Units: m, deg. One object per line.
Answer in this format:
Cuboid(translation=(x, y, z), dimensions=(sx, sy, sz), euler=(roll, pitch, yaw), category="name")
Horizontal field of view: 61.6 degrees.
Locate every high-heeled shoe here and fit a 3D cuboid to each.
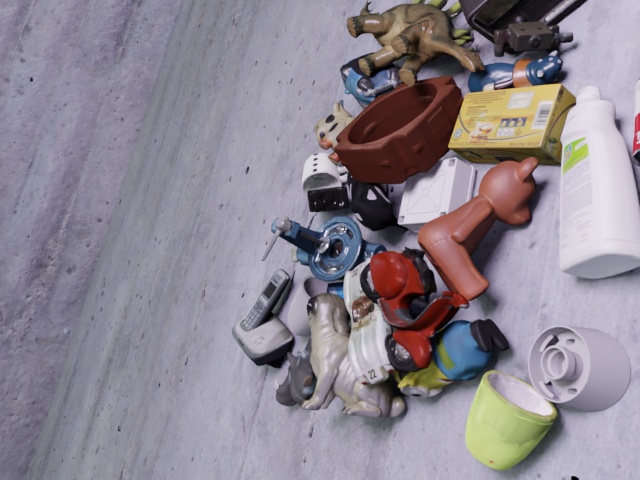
Cuboid(translation=(0.068, -0.086, 0.985), dimensions=(0.086, 0.145, 0.249), euler=(-58, 38, 14), category="high-heeled shoe")

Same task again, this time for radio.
Cuboid(translation=(0.336, -0.393, 0.800), dimensions=(0.229, 0.131, 0.073), euler=(-35, 47, 38), category="radio")

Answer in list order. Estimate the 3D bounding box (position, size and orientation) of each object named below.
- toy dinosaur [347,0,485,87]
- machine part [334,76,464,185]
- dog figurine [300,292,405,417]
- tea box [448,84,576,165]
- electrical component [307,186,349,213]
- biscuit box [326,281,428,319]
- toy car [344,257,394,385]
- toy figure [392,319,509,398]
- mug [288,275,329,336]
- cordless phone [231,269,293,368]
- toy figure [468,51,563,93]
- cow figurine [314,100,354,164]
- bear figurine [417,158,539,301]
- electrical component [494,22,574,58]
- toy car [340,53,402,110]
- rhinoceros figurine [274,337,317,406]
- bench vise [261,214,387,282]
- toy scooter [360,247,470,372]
Cuboid(translation=(0.158, -0.387, 0.998), dimensions=(0.198, 0.104, 0.472), euler=(-26, 40, -13), category="toy dinosaur")
Cuboid(translation=(0.142, -0.186, 0.927), dimensions=(0.201, 0.087, 0.202), euler=(-47, 30, -19), category="machine part")
Cuboid(translation=(0.055, 0.182, 0.869), dimensions=(0.121, 0.172, 0.190), euler=(85, -168, -76), category="dog figurine")
Cuboid(translation=(0.287, -0.168, 0.803), dimensions=(0.170, 0.068, 0.098), euler=(17, 86, 56), category="tea box")
Cuboid(translation=(0.013, -0.084, 1.110), dimensions=(0.119, 0.075, 0.047), euler=(-138, 41, -81), category="electrical component")
Cuboid(translation=(0.092, 0.103, 0.926), dimensions=(0.203, 0.062, 0.059), euler=(-11, 65, 51), category="biscuit box")
Cuboid(translation=(0.077, 0.122, 0.824), dimensions=(0.073, 0.056, 0.202), euler=(-38, 41, 37), category="toy car")
Cuboid(translation=(0.178, 0.163, 0.766), dimensions=(0.180, 0.082, 0.089), euler=(-46, 24, 39), category="toy figure")
Cuboid(translation=(-0.025, 0.129, 1.056), dimensions=(0.107, 0.081, 0.110), euler=(-60, 41, 27), category="mug")
Cuboid(translation=(-0.097, 0.162, 1.135), dimensions=(0.184, 0.088, 0.147), euler=(-61, 35, 4), category="cordless phone")
Cuboid(translation=(0.305, -0.253, 0.833), dimensions=(0.155, 0.057, 0.064), euler=(12, 83, 52), category="toy figure")
Cuboid(translation=(0.060, -0.222, 1.112), dimensions=(0.195, 0.085, 0.127), euler=(20, 66, 46), category="cow figurine")
Cuboid(translation=(0.242, -0.022, 0.770), dimensions=(0.196, 0.132, 0.120), euler=(-34, 2, -1), category="bear figurine")
Cuboid(translation=(0.317, -0.300, 0.812), dimensions=(0.078, 0.102, 0.045), euler=(-95, -2, -52), category="electrical component")
Cuboid(translation=(0.112, -0.308, 1.083), dimensions=(0.109, 0.102, 0.162), euler=(-23, 40, -3), category="toy car")
Cuboid(translation=(-0.021, 0.232, 1.000), dimensions=(0.190, 0.073, 0.112), euler=(-60, 37, 11), category="rhinoceros figurine")
Cuboid(translation=(-0.006, 0.007, 0.962), dimensions=(0.224, 0.240, 0.129), euler=(19, 85, 45), category="bench vise")
Cuboid(translation=(0.133, 0.078, 0.738), dimensions=(0.135, 0.075, 0.184), euler=(-41, 51, 34), category="toy scooter")
